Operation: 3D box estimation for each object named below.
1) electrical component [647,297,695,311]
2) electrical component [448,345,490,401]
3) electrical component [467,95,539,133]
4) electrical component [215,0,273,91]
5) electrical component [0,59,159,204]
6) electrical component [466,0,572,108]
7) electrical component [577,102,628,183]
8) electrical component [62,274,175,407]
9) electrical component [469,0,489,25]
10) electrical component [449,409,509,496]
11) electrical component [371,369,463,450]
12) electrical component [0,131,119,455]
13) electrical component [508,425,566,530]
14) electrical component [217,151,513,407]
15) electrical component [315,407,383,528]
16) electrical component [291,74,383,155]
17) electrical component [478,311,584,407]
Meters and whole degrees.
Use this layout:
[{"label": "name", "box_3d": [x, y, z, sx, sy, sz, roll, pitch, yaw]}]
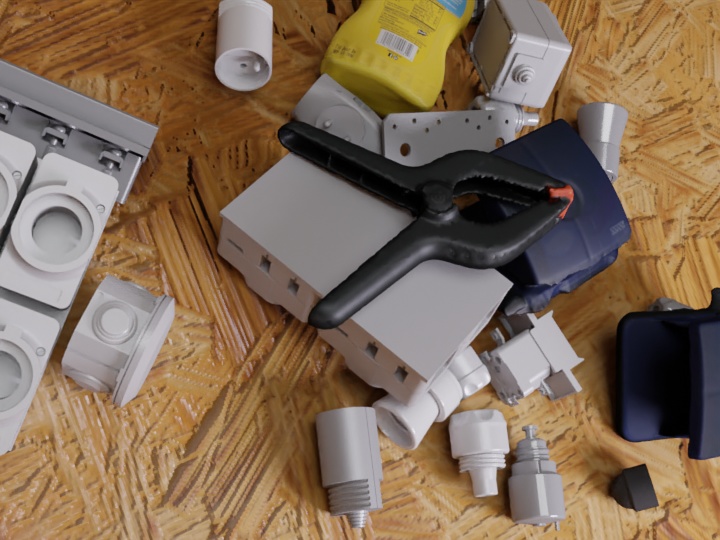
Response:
[{"label": "electrical component", "box_3d": [0.273, 0.047, 0.905, 0.061, 0.035, 0.035, 20, 66, -16]}, {"label": "electrical component", "box_3d": [0.071, 0.067, 0.821, 0.035, 0.035, 0.061, -30, 82, -27]}, {"label": "electrical component", "box_3d": [0.123, -0.129, 0.911, 0.061, 0.035, 0.035, 0, 72, -24]}, {"label": "electrical component", "box_3d": [-0.090, -0.183, 0.841, 0.043, 0.043, 0.081, 11, 50, -17]}, {"label": "electrical component", "box_3d": [-0.209, -0.095, 0.750, 0.121, 0.079, 0.063, 23, 94, -12]}, {"label": "electrical component", "box_3d": [0.136, -0.180, 0.898, 0.061, 0.061, 0.096, 9, 38, -18]}, {"label": "electrical component", "box_3d": [0.208, -0.107, 0.932, 0.044, 0.044, 0.065, 14, 72, -16]}, {"label": "electrical component", "box_3d": [-0.160, 0.046, 0.715, 0.051, 0.080, 0.080, 25, 64, -5]}, {"label": "electrical component", "box_3d": [0.108, -0.242, 0.943, 0.040, 0.040, 0.046, 6, 75, -19]}, {"label": "electrical component", "box_3d": [0.090, 0.136, 0.798, 0.043, 0.043, 0.062, 1, 73, -21]}, {"label": "electrical component", "box_3d": [0.043, 0.098, 0.793, 0.055, 0.045, 0.045, -40, 88, -28]}, {"label": "electrical component", "box_3d": [-0.237, 0.011, 0.681, 0.105, 0.060, 0.186, 22, 81, -12]}, {"label": "electrical component", "box_3d": [0.131, 0.156, 0.809, 0.040, 0.040, 0.078, 4, 70, -20]}, {"label": "electrical component", "box_3d": [0.000, 0.000, 0.781, 0.186, 0.060, 0.105, 39, 59, 11]}, {"label": "electrical component", "box_3d": [-0.006, 0.141, 0.760, 0.043, 0.043, 0.081, 0, 72, -21]}, {"label": "electrical component", "box_3d": [-0.014, -0.110, 0.831, 0.077, 0.079, 0.043, 40, 104, -4]}, {"label": "electrical component", "box_3d": [0.130, 0.070, 0.839, 0.064, 0.042, 0.081, -30, 84, -24]}]
